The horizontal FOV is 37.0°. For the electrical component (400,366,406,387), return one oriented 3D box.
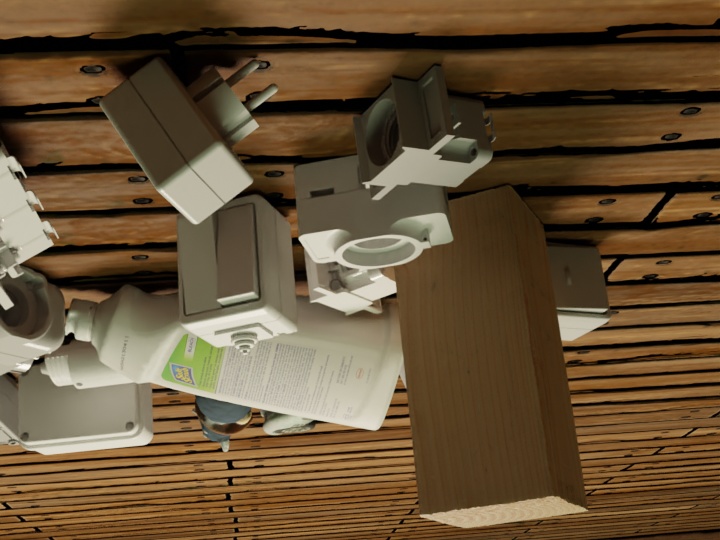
[{"bbox_3d":[0.086,0.096,1.047,0.099,0.064,0.099,-15,152,-8],"label":"electrical component"}]

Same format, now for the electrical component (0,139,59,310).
[{"bbox_3d":[-0.213,-0.037,0.586,0.063,0.078,0.121,-32,164,-14],"label":"electrical component"}]

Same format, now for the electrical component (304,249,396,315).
[{"bbox_3d":[0.000,0.000,0.776,0.064,0.042,0.081,-20,156,29],"label":"electrical component"}]

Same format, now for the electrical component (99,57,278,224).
[{"bbox_3d":[-0.077,-0.076,0.541,0.077,0.065,0.047,-37,155,0],"label":"electrical component"}]

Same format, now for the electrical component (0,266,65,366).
[{"bbox_3d":[-0.262,0.030,0.771,0.059,0.053,0.095,-19,155,30],"label":"electrical component"}]

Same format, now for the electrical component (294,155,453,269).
[{"bbox_3d":[0.009,-0.036,0.665,0.089,0.055,0.050,-9,159,9],"label":"electrical component"}]

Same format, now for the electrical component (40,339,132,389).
[{"bbox_3d":[-0.232,0.079,0.919,0.081,0.043,0.043,-7,159,5],"label":"electrical component"}]

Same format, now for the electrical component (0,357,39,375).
[{"bbox_3d":[-0.284,0.061,0.854,0.066,0.047,0.077,-23,153,37],"label":"electrical component"}]

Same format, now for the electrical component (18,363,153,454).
[{"bbox_3d":[-0.250,0.123,0.980,0.113,0.078,0.057,-6,162,1],"label":"electrical component"}]

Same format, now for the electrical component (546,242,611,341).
[{"bbox_3d":[0.137,0.014,0.819,0.096,0.061,0.061,5,157,-25],"label":"electrical component"}]

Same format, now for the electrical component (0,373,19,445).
[{"bbox_3d":[-0.351,0.118,0.975,0.062,0.061,0.096,-6,153,1],"label":"electrical component"}]

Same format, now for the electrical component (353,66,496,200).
[{"bbox_3d":[0.036,-0.073,0.597,0.064,0.042,0.081,2,158,-29],"label":"electrical component"}]

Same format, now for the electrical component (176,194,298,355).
[{"bbox_3d":[-0.081,0.006,0.695,0.062,0.096,0.061,-12,157,15],"label":"electrical component"}]
